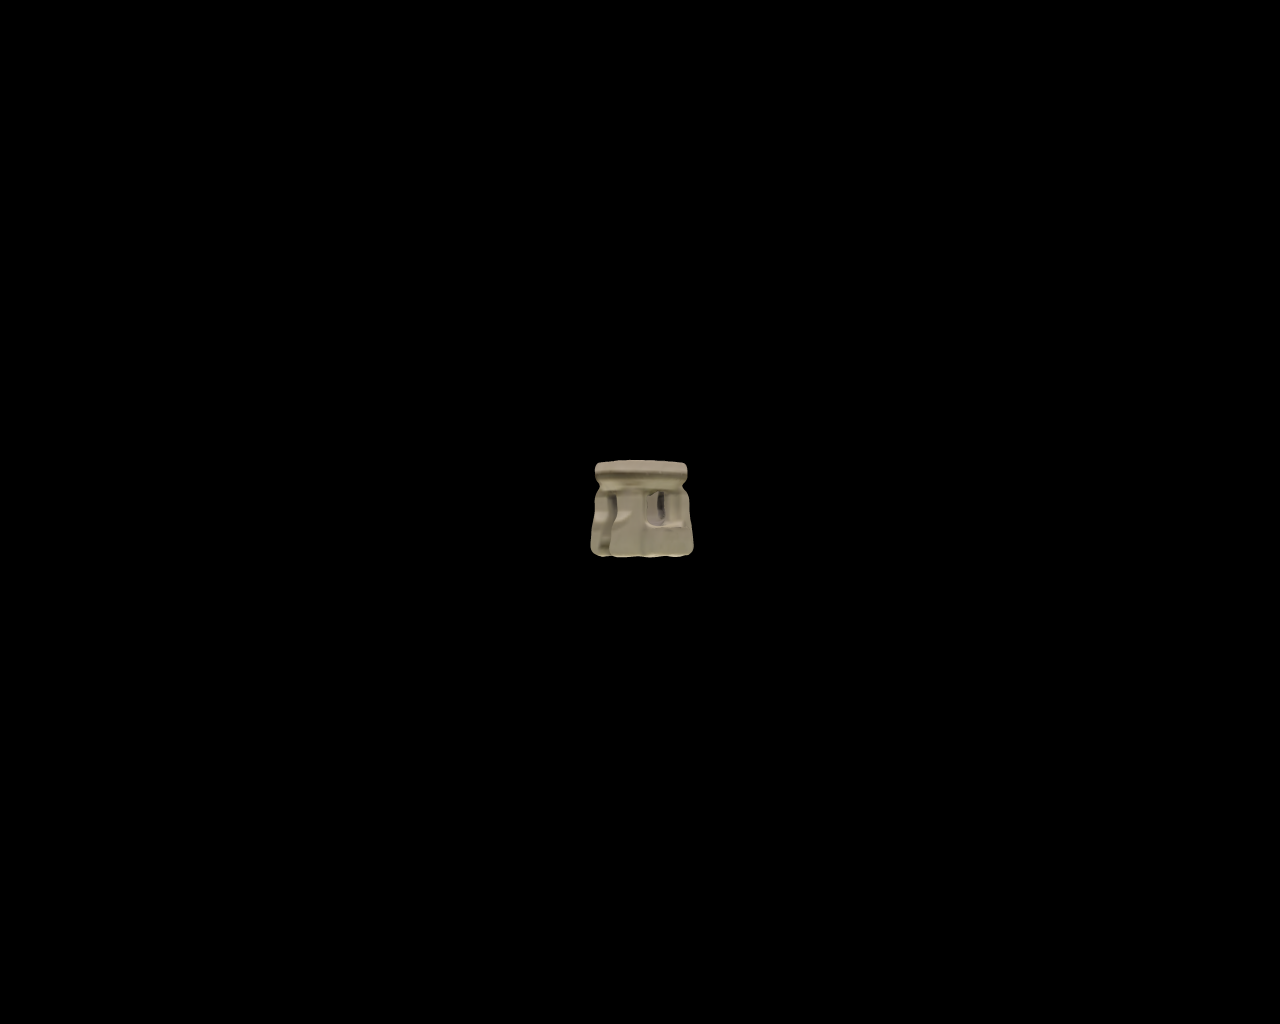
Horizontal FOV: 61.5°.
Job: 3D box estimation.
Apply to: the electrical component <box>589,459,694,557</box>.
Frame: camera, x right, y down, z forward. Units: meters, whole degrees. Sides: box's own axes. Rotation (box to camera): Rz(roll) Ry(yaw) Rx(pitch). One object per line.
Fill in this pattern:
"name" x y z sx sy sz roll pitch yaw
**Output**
"electrical component" 0.001 -0.003 0.650 0.058 0.057 0.078 0 0 -32
